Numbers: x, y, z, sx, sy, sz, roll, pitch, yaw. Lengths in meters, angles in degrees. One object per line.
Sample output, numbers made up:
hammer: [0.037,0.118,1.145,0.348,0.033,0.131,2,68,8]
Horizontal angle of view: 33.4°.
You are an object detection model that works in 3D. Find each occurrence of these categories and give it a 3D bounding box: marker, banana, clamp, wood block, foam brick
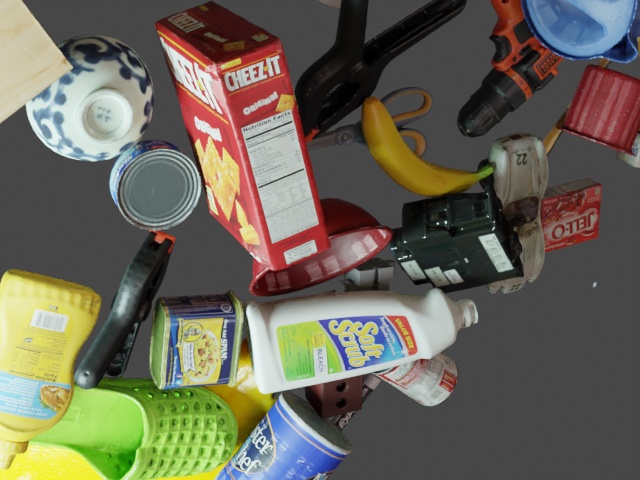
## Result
marker: [0.030,0.209,1.281,0.020,0.020,0.121,34,96,-34]
banana: [0.101,-0.089,1.144,0.197,0.037,0.070,24,102,-38]
clamp: [0.030,-0.177,1.036,0.164,0.036,0.210,2,140,-51]
wood block: [-0.326,-0.128,0.904,0.206,0.091,0.090,-38,125,-6]
foam brick: [0.016,0.158,1.230,0.052,0.051,0.078,-10,117,-22]
clamp: [-0.191,0.073,1.079,0.039,0.120,0.171,28,82,-2]

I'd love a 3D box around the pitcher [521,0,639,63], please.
pitcher: [0.323,-0.285,1.103,0.242,0.145,0.149,-24,123,-39]

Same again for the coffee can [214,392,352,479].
coffee can: [-0.046,0.259,1.217,0.102,0.103,0.140,36,95,-34]

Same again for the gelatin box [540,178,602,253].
gelatin box: [0.297,-0.029,1.293,0.089,0.030,0.073,-13,118,-20]

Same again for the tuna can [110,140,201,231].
tuna can: [-0.163,-0.055,1.053,0.086,0.034,0.086,-11,117,-21]

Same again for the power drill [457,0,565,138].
power drill: [0.182,-0.223,1.130,0.184,0.057,0.187,-46,127,-4]

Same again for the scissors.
scissors: [0.037,-0.098,1.141,0.201,0.016,0.096,-28,122,-12]

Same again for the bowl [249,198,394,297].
bowl: [-0.007,0.001,1.115,0.162,0.055,0.162,-21,164,-7]

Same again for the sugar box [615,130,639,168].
sugar box: [0.426,-0.172,1.279,0.093,0.048,0.176,0,112,-27]

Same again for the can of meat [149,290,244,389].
can of meat: [-0.132,0.107,1.131,0.083,0.057,0.102,-2,113,-23]

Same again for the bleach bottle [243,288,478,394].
bleach bottle: [0.048,0.094,1.157,0.250,0.068,0.102,-11,108,-10]

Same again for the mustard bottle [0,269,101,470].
mustard bottle: [-0.285,0.131,1.041,0.096,0.058,0.191,16,92,-26]

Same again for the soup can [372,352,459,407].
soup can: [0.108,0.148,1.261,0.102,0.069,0.068,36,95,-35]

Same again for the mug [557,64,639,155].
mug: [0.334,-0.150,1.227,0.117,0.093,0.081,2,110,-60]

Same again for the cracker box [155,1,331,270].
cracker box: [-0.075,-0.098,0.998,0.072,0.164,0.213,-25,122,-17]
